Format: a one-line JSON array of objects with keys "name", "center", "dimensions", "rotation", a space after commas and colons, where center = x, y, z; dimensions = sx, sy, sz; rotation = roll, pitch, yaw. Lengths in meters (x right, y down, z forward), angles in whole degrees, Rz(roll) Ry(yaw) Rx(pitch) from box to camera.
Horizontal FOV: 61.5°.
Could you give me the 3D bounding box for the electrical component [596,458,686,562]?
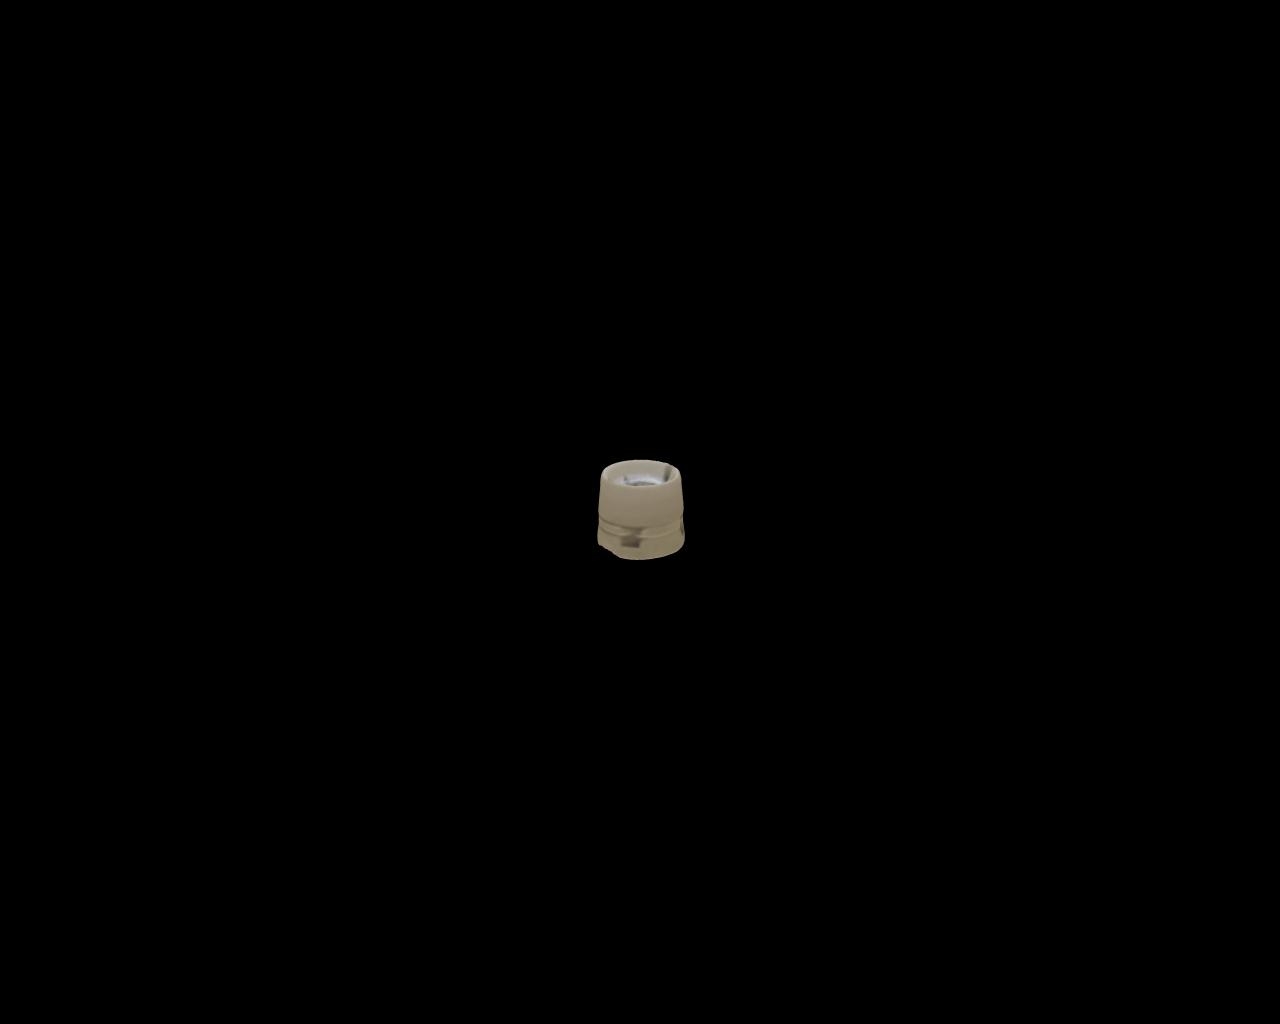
[{"name": "electrical component", "center": [0.001, -0.003, 0.650], "dimensions": [0.055, 0.047, 0.055], "rotation": [0, 23, 0]}]
